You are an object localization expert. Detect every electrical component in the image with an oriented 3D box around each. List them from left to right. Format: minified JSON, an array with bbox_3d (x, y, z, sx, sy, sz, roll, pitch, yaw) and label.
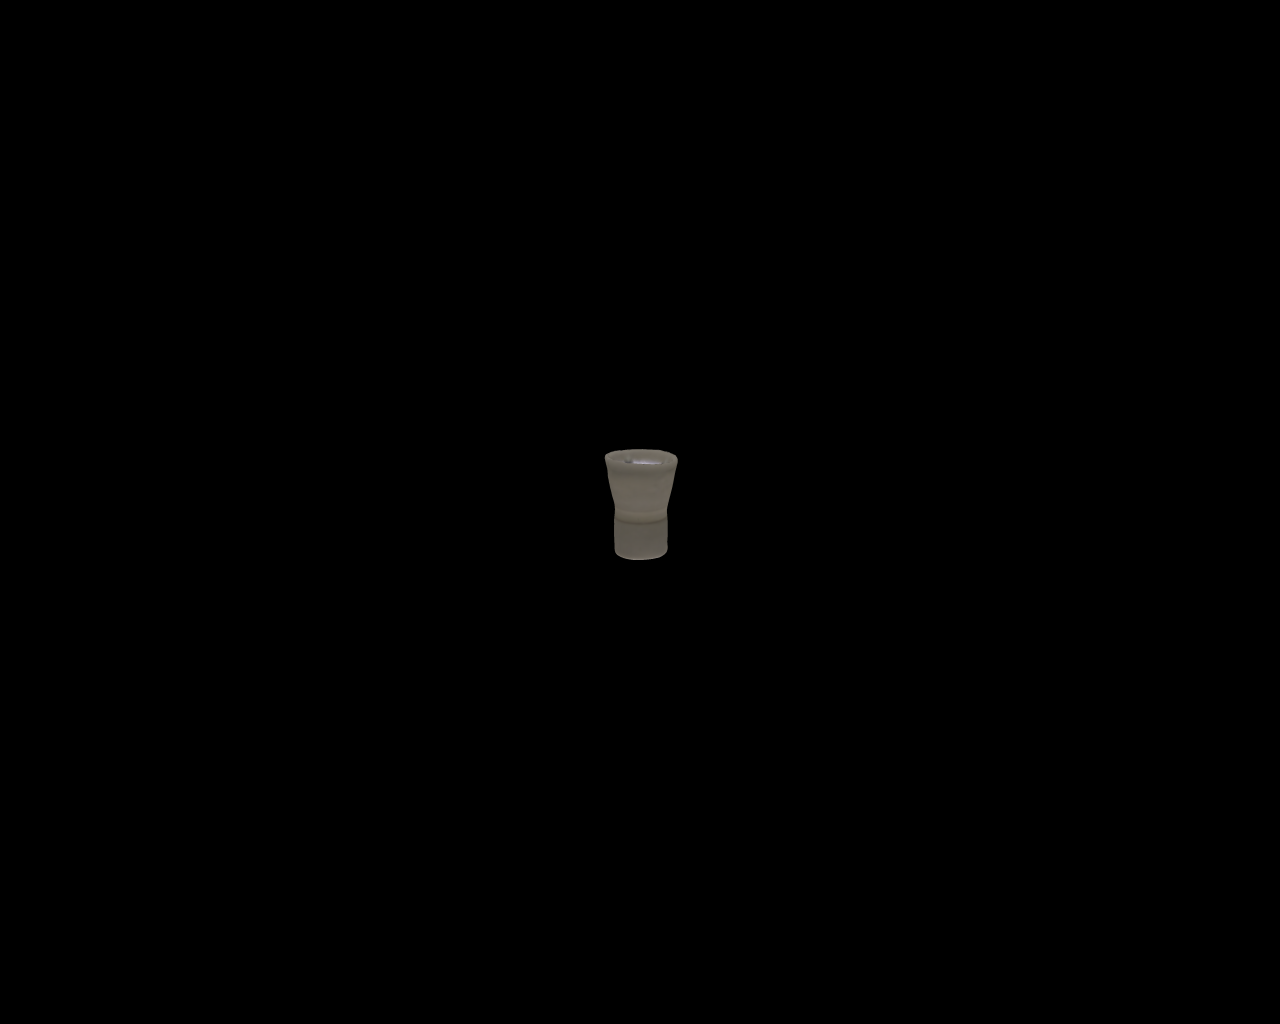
[{"bbox_3d":[0.001,-0.003,0.650,0.044,0.065,0.044,0,15,0],"label":"electrical component"}]
